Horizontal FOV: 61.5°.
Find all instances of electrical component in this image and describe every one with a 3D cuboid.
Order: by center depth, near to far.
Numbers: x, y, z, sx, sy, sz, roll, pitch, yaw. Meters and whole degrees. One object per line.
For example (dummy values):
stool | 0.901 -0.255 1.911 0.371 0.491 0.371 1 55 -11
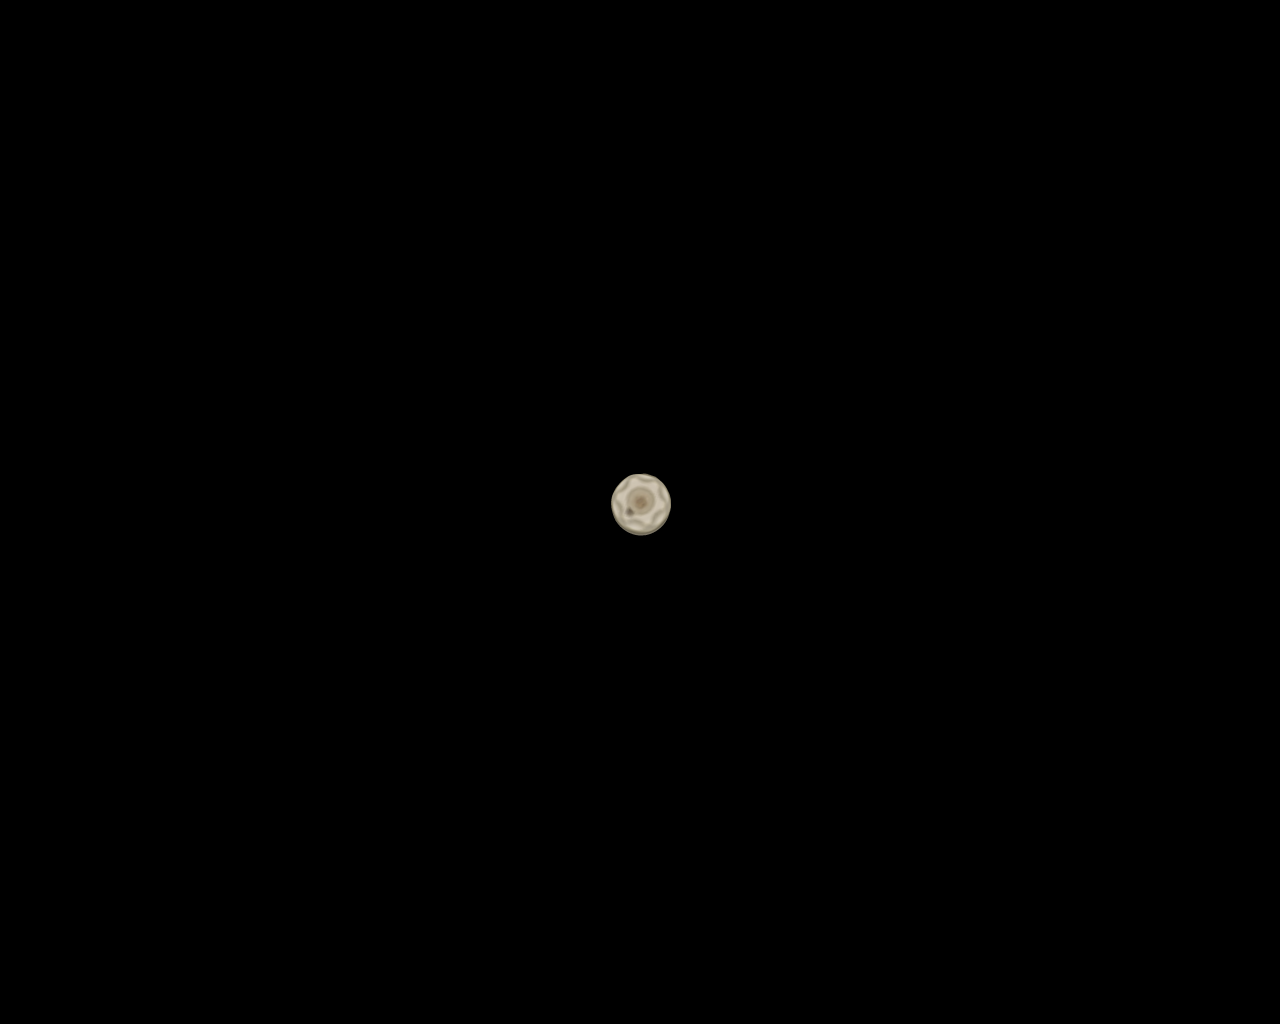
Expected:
electrical component | 0.001 -0.003 0.650 0.035 0.035 0.061 0 -8 0
